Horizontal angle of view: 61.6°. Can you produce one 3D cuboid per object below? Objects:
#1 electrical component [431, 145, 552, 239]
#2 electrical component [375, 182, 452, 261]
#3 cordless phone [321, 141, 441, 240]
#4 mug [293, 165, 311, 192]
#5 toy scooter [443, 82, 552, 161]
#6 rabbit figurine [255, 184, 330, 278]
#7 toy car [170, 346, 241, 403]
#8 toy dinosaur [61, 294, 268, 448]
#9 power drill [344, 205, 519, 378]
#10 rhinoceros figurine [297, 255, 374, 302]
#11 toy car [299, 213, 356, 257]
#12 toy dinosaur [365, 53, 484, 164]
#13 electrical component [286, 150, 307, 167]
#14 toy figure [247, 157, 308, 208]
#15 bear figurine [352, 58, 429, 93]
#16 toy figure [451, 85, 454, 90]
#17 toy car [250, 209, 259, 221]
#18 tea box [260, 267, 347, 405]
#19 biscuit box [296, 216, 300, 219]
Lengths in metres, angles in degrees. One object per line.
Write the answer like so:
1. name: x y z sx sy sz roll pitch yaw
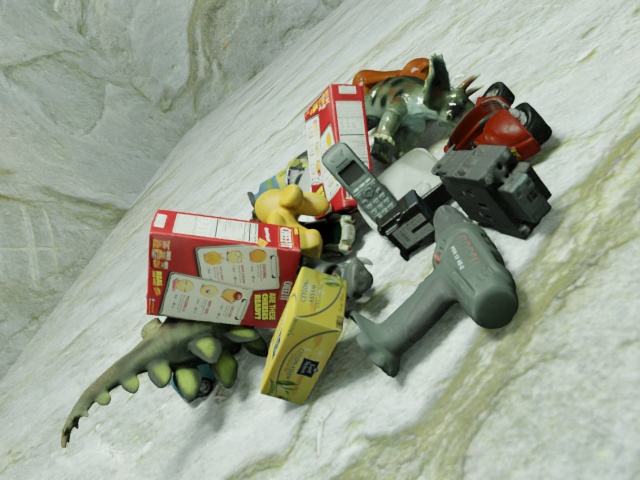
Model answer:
1. electrical component: 0.220 -0.062 0.672 0.058 0.114 0.134 -51 23 -5
2. electrical component: 0.149 -0.033 0.792 0.119 0.074 0.048 -34 26 18
3. cordless phone: 0.103 -0.104 0.839 0.146 0.184 0.089 -40 20 13
4. mug: -0.010 -0.113 1.104 0.110 0.080 0.107 24 95 45
5. toy scooter: 0.253 -0.157 0.805 0.135 0.075 0.184 -41 30 19
6. rabbit figurine: -0.067 -0.028 0.933 0.162 0.122 0.173 -48 44 28
7. toy car: -0.225 0.206 0.981 0.161 0.102 0.109 -52 26 -9
8. toy dinosaur: -0.207 0.155 0.870 0.471 0.104 0.199 -29 44 -34
9. power drill: 0.133 0.063 0.677 0.207 0.086 0.232 -36 26 6
10. rhinoceros figurine: 0.015 0.066 0.820 0.190 0.112 0.073 158 120 -68
11. toy car: -0.002 -0.003 0.988 0.202 0.056 0.073 -9 72 52
12. toy dinosaur: 0.144 -0.250 1.025 0.192 0.131 0.405 -59 30 -1
13. electrical component: -0.031 -0.181 1.300 0.102 0.078 0.045 -21 46 39
14. toy figure: -0.076 -0.117 1.246 0.180 0.089 0.082 -29 -18 5
15. bear figurine: 0.173 -0.329 1.191 0.196 0.131 0.120 1 8 22
16. toy figure: 0.212 -0.274 1.082 0.155 0.057 0.064 4 60 53
17. toy car: -0.151 -0.049 1.319 0.089 0.053 0.202 -7 45 58
18. tea box: -0.023 0.132 0.727 0.098 0.068 0.169 -80 11 -53
19. biscuit box: -0.080 -0.008 1.128 0.063 0.059 0.203 -29 30 33
